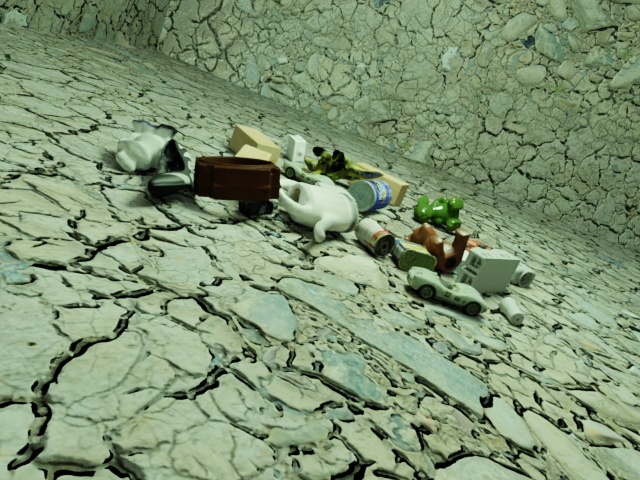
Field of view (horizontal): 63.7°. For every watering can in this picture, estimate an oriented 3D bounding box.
[{"bbox_3d":[0.004,-0.066,1.316,0.223,0.102,0.354,12,23,-31],"label":"watering can"}]

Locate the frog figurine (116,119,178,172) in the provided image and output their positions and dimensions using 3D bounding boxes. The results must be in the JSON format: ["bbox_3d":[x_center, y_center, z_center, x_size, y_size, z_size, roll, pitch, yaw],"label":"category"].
[{"bbox_3d":[-0.438,-0.214,1.284,0.137,0.120,0.163,25,52,-16],"label":"frog figurine"}]

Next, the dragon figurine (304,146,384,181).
[{"bbox_3d":[0.089,-0.250,1.855,0.412,0.121,0.243,19,8,31],"label":"dragon figurine"}]
